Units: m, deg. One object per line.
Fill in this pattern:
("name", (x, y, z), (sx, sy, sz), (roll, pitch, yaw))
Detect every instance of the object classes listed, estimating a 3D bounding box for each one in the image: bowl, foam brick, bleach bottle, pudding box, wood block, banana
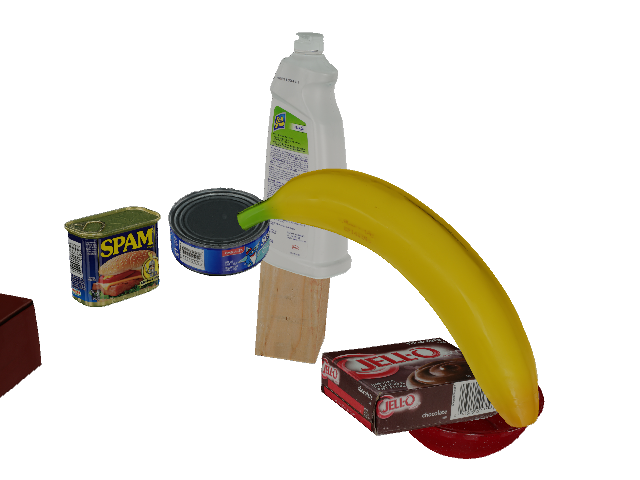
("bowl", (0.144, 0.174, 1.089), (0.162, 0.055, 0.162), (2, 24, -1))
("foam brick", (-0.233, 0.075, 0.715), (0.053, 0.051, 0.078), (9, 28, 24))
("bleach bottle", (-0.011, -0.092, 1.136), (0.103, 0.251, 0.067), (16, 21, 37))
("pudding box", (0.069, 0.110, 0.820), (0.113, 0.039, 0.090), (-2, 15, -27))
("wood block", (-0.035, 0.055, 1.492), (0.090, 0.206, 0.090), (8, 22, 6))
("banana", (0.050, 0.017, 0.578), (0.198, 0.070, 0.037), (37, 24, 13))

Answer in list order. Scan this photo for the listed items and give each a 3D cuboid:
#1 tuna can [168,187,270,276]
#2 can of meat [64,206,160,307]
("tuna can", (-0.085, -0.007, 0.905), (0.086, 0.034, 0.086), (1, 36, -1))
("can of meat", (-0.221, 0.017, 1.149), (0.058, 0.084, 0.101), (18, 25, 41))
